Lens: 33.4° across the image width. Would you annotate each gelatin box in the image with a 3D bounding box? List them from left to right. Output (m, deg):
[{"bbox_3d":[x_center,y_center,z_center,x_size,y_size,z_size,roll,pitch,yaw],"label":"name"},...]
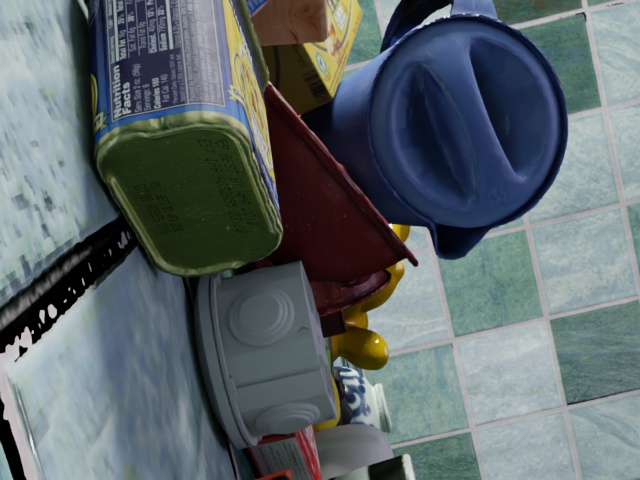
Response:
[{"bbox_3d":[-0.021,0.096,0.572,0.089,0.030,0.073,74,4,-50],"label":"gelatin box"}]

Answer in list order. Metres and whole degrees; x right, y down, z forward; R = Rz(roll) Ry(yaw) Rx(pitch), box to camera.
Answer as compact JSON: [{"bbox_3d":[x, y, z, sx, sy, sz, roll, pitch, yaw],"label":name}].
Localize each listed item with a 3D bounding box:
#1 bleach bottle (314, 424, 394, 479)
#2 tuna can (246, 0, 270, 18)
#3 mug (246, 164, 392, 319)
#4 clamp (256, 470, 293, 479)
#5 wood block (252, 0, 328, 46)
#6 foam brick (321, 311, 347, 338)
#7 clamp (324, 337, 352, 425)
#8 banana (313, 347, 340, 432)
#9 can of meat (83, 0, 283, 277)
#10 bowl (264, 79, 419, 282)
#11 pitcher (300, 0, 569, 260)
[{"bbox_3d":[0.021,0.209,0.583,0.251,0.068,0.102,-91,166,-69],"label":"bleach bottle"},{"bbox_3d":[-0.059,-0.143,0.518,0.086,0.034,0.086,47,3,-3],"label":"tuna can"},{"bbox_3d":[-0.004,0.001,0.675,0.117,0.093,0.081,3,-66,63],"label":"mug"},{"bbox_3d":[0.002,0.199,0.420,0.164,0.036,0.210,64,9,-61],"label":"clamp"},{"bbox_3d":[-0.047,-0.211,0.577,0.206,0.091,0.090,83,3,-53],"label":"wood block"},{"bbox_3d":[-0.013,0.039,0.850,0.078,0.051,0.053,75,1,-51],"label":"foam brick"},{"bbox_3d":[0.004,0.130,0.895,0.171,0.039,0.120,-77,148,-71],"label":"clamp"},{"bbox_3d":[-0.011,0.101,0.719,0.198,0.037,0.069,65,11,-79],"label":"banana"},{"bbox_3d":[-0.048,-0.046,0.393,0.102,0.057,0.084,72,7,-59],"label":"can of meat"},{"bbox_3d":[-0.023,-0.032,0.529,0.162,0.055,0.162,49,2,-3],"label":"bowl"},{"bbox_3d":[0.060,-0.081,0.754,0.145,0.149,0.243,49,-13,-11],"label":"pitcher"}]
